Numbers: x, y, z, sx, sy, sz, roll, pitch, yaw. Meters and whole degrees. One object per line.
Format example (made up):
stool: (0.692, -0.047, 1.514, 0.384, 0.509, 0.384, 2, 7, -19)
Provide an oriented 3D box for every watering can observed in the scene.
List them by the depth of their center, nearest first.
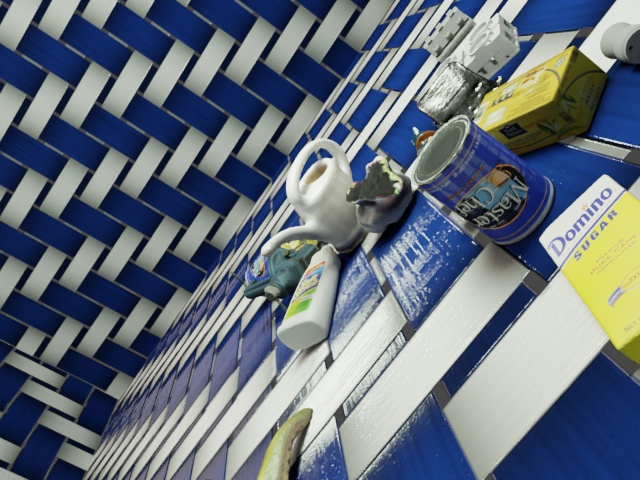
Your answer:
watering can: (0.003, -0.053, 1.063, 0.103, 0.221, 0.355, -16, 40, 42)

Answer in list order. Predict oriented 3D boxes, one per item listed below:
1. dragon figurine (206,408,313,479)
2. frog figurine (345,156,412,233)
dragon figurine: (-0.081, 0.392, 0.655, 0.243, 0.120, 0.417, 6, 39, 47)
frog figurine: (0.121, -0.074, 1.016, 0.157, 0.123, 0.139, 65, -139, -65)
